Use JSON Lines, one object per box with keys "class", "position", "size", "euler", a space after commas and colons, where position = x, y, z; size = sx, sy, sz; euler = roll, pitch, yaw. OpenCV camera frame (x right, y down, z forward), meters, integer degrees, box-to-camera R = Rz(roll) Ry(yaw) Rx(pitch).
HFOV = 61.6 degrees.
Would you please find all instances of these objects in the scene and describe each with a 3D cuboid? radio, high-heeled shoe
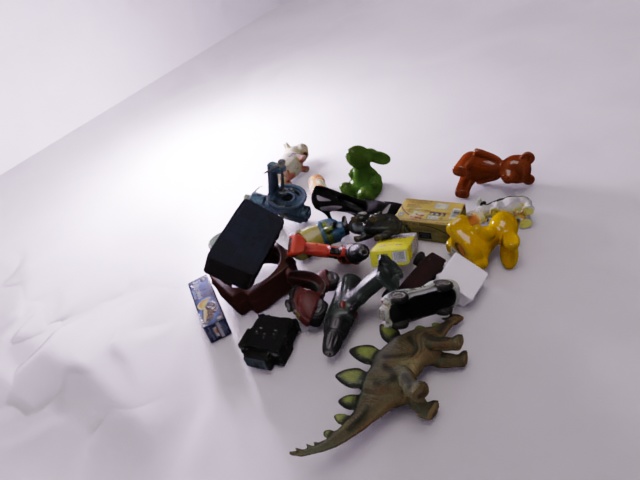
{"class": "radio", "position": [-0.189, 0.009, 1.371], "size": [0.131, 0.073, 0.230], "euler": [25, 48, -1]}
{"class": "high-heeled shoe", "position": [0.103, -0.116, 1.523], "size": [0.249, 0.145, 0.086], "euler": [-12, 39, 11]}

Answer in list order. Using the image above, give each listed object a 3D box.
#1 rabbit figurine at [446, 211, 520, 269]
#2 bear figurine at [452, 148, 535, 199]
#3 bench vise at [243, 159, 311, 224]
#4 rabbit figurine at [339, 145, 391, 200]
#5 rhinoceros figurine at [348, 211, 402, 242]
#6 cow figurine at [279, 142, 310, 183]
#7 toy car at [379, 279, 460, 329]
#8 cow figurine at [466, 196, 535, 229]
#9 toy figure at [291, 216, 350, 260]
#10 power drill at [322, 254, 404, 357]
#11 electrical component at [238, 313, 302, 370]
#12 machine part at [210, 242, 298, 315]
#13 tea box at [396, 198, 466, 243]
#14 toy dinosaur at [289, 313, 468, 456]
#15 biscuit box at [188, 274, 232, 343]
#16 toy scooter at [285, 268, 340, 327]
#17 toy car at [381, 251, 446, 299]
{"class": "rabbit figurine", "position": [0.409, -0.009, 1.287], "size": [0.173, 0.121, 0.163], "euler": [-29, 44, -16]}
{"class": "bear figurine", "position": [0.480, -0.181, 1.474], "size": [0.196, 0.120, 0.132], "euler": [15, 52, 29]}
{"class": "bench vise", "position": [-0.131, -0.145, 1.597], "size": [0.224, 0.240, 0.129], "euler": [25, 50, 23]}
{"class": "rabbit figurine", "position": [0.137, -0.211, 1.605], "size": [0.159, 0.170, 0.121], "euler": [-35, 41, -19]}
{"class": "rhinoceros figurine", "position": [0.139, -0.043, 1.427], "size": [0.112, 0.073, 0.190], "euler": [-21, 11, -28]}
{"class": "cow figurine", "position": [-0.104, -0.265, 1.849], "size": [0.127, 0.085, 0.195], "euler": [19, 52, 30]}
{"class": "toy car", "position": [0.211, 0.133, 1.139], "size": [0.202, 0.073, 0.056], "euler": [-12, 19, -23]}
{"class": "cow figurine", "position": [0.461, -0.078, 1.389], "size": [0.167, 0.068, 0.098], "euler": [-2, 35, 15]}
{"class": "toy figure", "position": [-0.004, -0.007, 1.488], "size": [0.180, 0.082, 0.089], "euler": [-18, 36, -3]}
{"class": "power drill", "position": [0.094, 0.140, 1.215], "size": [0.207, 0.086, 0.232], "euler": [-48, 14, 34]}
{"class": "electrical component", "position": [-0.120, 0.239, 1.253], "size": [0.115, 0.058, 0.134], "euler": [1, 41, 27]}
{"class": "machine part", "position": [-0.174, 0.093, 1.432], "size": [0.201, 0.087, 0.201], "euler": [-37, 41, -20]}
{"class": "tea box", "position": [0.293, -0.051, 1.427], "size": [0.170, 0.068, 0.098], "euler": [9, 45, 32]}
{"class": "toy dinosaur", "position": [0.143, 0.277, 1.066], "size": [0.199, 0.104, 0.471], "euler": [12, 37, 44]}
{"class": "biscuit box", "position": [-0.290, 0.174, 1.399], "size": [0.059, 0.062, 0.203], "euler": [-25, 38, -11]}
{"class": "toy scooter", "position": [-0.036, 0.127, 1.317], "size": [0.135, 0.075, 0.184], "euler": [21, 42, 3]}
{"class": "toy car", "position": [0.229, 0.106, 1.273], "size": [0.089, 0.053, 0.202], "euler": [29, 56, 26]}
